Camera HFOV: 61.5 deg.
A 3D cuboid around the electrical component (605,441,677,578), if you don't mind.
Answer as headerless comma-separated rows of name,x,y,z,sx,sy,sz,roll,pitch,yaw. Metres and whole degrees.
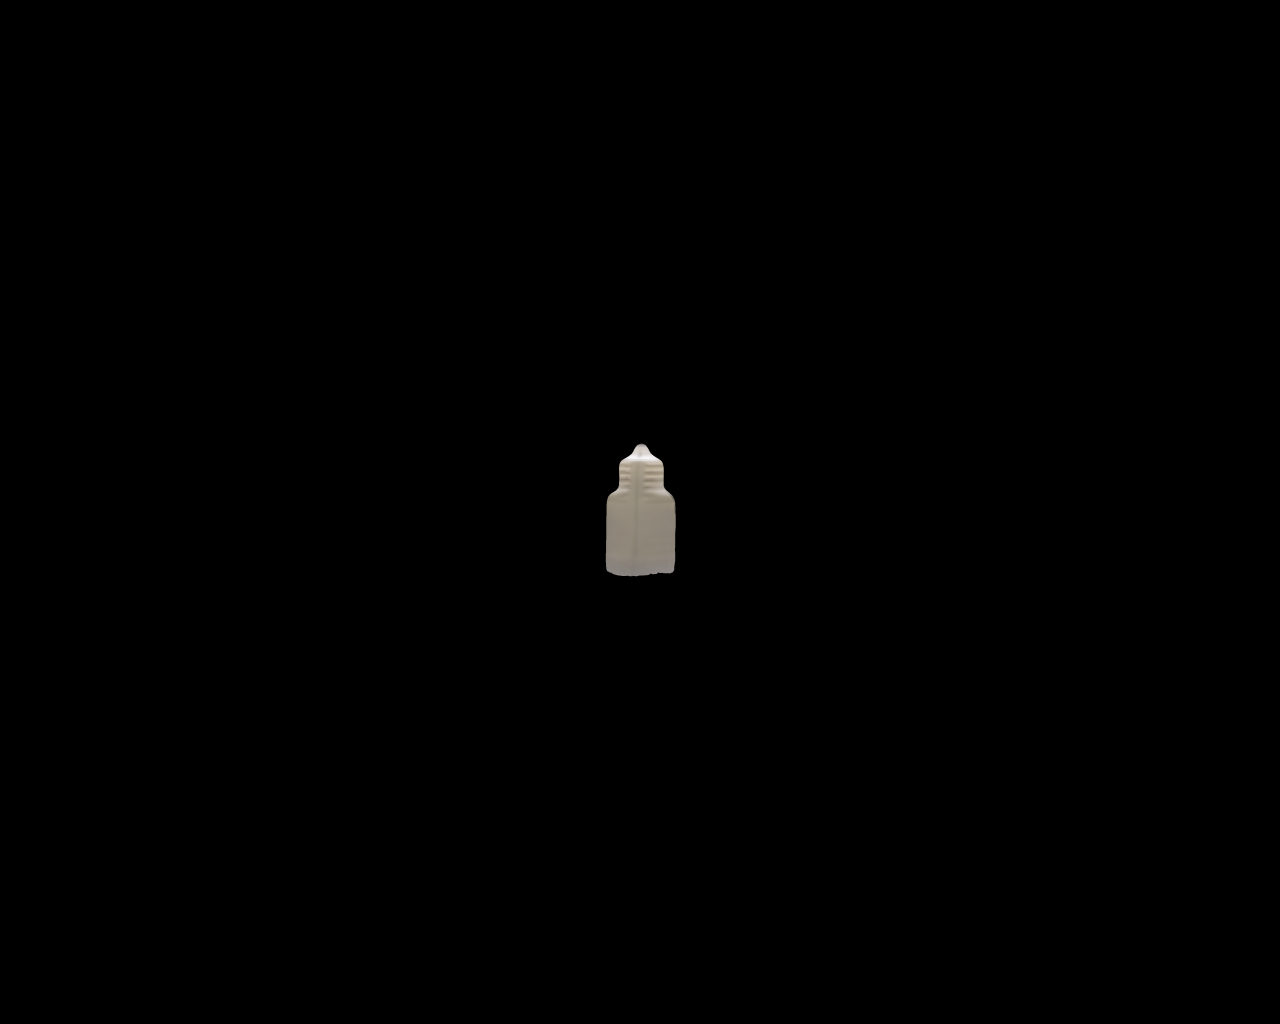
electrical component,0.001,-0.003,0.650,0.043,0.081,0.043,0,4,0
